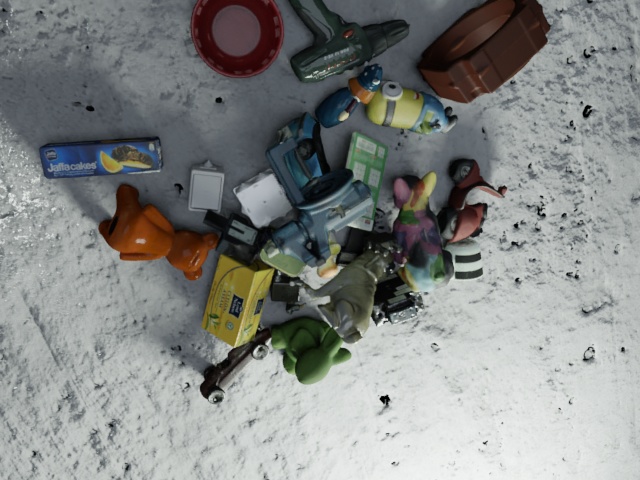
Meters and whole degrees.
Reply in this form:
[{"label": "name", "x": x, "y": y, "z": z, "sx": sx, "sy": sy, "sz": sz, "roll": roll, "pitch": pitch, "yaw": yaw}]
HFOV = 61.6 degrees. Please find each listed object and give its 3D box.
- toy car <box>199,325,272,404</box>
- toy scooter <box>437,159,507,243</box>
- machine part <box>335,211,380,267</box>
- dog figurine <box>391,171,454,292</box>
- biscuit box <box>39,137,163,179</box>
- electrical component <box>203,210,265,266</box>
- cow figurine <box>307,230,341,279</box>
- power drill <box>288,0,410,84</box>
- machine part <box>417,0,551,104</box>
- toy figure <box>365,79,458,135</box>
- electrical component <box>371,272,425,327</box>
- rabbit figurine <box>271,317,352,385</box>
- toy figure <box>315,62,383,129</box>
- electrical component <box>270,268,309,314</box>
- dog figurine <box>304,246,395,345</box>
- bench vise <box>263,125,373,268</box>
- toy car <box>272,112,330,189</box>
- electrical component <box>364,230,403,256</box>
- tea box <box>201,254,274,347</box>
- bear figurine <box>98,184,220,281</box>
[{"label": "toy car", "x": -0.183, "y": 0.261, "z": 1.150, "sx": 0.202, "sy": 0.089, "sz": 0.053, "roll": -46, "pitch": 115, "yaw": 7}, {"label": "toy scooter", "x": 0.330, "y": -0.078, "z": 1.153, "sx": 0.135, "sy": 0.075, "sz": 0.183, "roll": 8, "pitch": 102, "yaw": -16}, {"label": "machine part", "x": 0.081, "y": -0.002, "z": 1.144, "sx": 0.084, "sy": 0.039, "sz": 0.138, "roll": 13, "pitch": 107, "yaw": -12}, {"label": "dog figurine", "x": 0.202, "y": -0.028, "z": 1.091, "sx": 0.108, "sy": 0.192, "sz": 0.218, "roll": -12, "pitch": 125, "yaw": -5}, {"label": "biscuit box", "x": -0.394, "y": -0.150, "z": 0.977, "sx": 0.203, "sy": 0.063, "sz": 0.059, "roll": -6, "pitch": 109, "yaw": -10}, {"label": "electrical component", "x": -0.171, "y": -0.010, "z": 1.030, "sx": 0.119, "sy": 0.075, "sz": 0.047, "roll": 22, "pitch": 140, "yaw": -16}, {"label": "cow figurine", "x": -0.004, "y": -0.002, "z": 1.106, "sx": 0.068, "sy": 0.098, "sz": 0.167, "roll": -16, "pitch": 130, "yaw": -12}, {"label": "power drill", "x": 0.027, "y": -0.409, "z": 0.976, "sx": 0.232, "sy": 0.086, "sz": 0.207, "roll": -31, "pitch": 120, "yaw": 3}, {"label": "machine part", "x": 0.295, "y": -0.347, "z": 0.981, "sx": 0.201, "sy": 0.202, "sz": 0.087, "roll": -42, "pitch": 114, "yaw": 4}, {"label": "toy figure", "x": 0.177, "y": -0.252, "z": 1.055, "sx": 0.180, "sy": 0.082, "sz": 0.089, "roll": 16, "pitch": 103, "yaw": -19}, {"label": "electrical component", "x": 0.155, "y": 0.128, "z": 1.153, "sx": 0.115, "sy": 0.134, "sz": 0.058, "roll": -19, "pitch": 114, "yaw": -4}, {"label": "rabbit figurine", "x": -0.013, "y": 0.245, "z": 1.138, "sx": 0.159, "sy": 0.170, "sz": 0.121, "roll": -17, "pitch": 112, "yaw": -6}, {"label": "toy figure", "x": 0.059, "y": -0.273, "z": 1.015, "sx": 0.154, "sy": 0.058, "sz": 0.064, "roll": -34, "pitch": 87, "yaw": 24}, {"label": "electrical component", "x": -0.065, "y": 0.107, "z": 1.137, "sx": 0.078, "sy": 0.045, "sz": 0.102, "roll": 7, "pitch": 124, "yaw": -14}, {"label": "dog figurine", "x": 0.090, "y": 0.103, "z": 1.071, "sx": 0.190, "sy": 0.172, "sz": 0.121, "roll": -36, "pitch": 146, "yaw": -3}, {"label": "bench vise", "x": -0.031, "y": -0.079, "z": 0.941, "sx": 0.224, "sy": 0.129, "sz": 0.240, "roll": -27, "pitch": 113, "yaw": 3}, {"label": "toy car", "x": -0.043, "y": -0.159, "z": 1.037, "sx": 0.103, "sy": 0.109, "sz": 0.161, "roll": -5, "pitch": 128, "yaw": 15}, {"label": "electrical component", "x": 0.120, "y": 0.005, "z": 1.082, "sx": 0.063, "sy": 0.094, "sz": 0.021, "roll": -11, "pitch": 119, "yaw": -29}, {"label": "tea box", "x": -0.168, "y": 0.118, "z": 1.093, "sx": 0.098, "sy": 0.068, "sz": 0.169, "roll": 23, "pitch": 105, "yaw": 28}, {"label": "bear figurine", "x": -0.306, "y": -0.009, "z": 1.033, "sx": 0.195, "sy": 0.132, "sz": 0.120, "roll": 19, "pitch": 106, "yaw": -36}]
